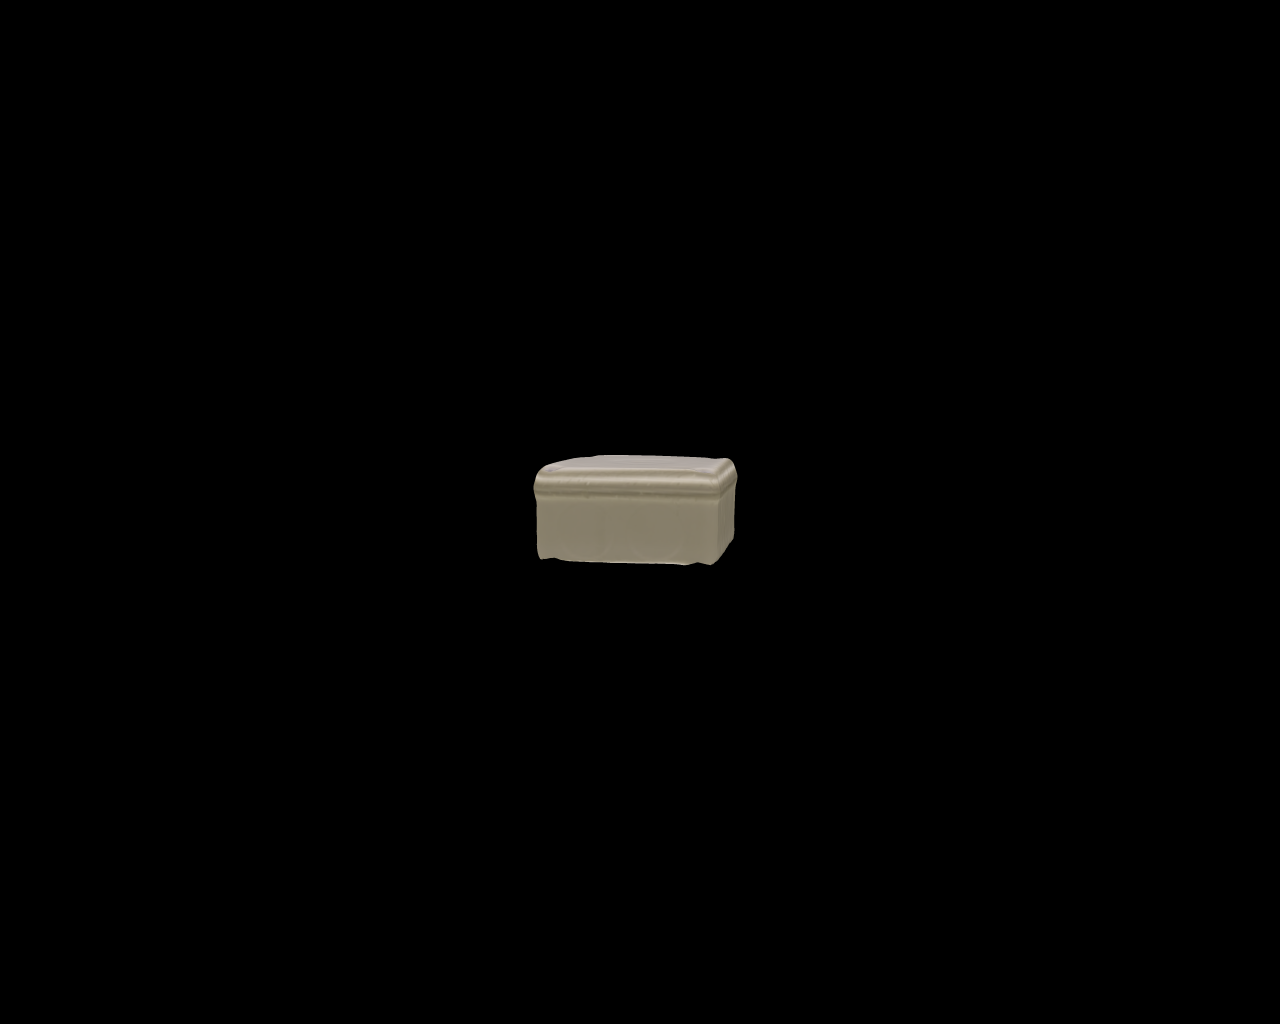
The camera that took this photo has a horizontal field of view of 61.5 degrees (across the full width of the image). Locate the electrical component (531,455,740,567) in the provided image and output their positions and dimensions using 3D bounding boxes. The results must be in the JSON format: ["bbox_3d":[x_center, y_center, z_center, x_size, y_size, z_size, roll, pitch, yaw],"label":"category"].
[{"bbox_3d":[0.001,-0.003,0.650,0.109,0.056,0.109,1,7,11],"label":"electrical component"}]
